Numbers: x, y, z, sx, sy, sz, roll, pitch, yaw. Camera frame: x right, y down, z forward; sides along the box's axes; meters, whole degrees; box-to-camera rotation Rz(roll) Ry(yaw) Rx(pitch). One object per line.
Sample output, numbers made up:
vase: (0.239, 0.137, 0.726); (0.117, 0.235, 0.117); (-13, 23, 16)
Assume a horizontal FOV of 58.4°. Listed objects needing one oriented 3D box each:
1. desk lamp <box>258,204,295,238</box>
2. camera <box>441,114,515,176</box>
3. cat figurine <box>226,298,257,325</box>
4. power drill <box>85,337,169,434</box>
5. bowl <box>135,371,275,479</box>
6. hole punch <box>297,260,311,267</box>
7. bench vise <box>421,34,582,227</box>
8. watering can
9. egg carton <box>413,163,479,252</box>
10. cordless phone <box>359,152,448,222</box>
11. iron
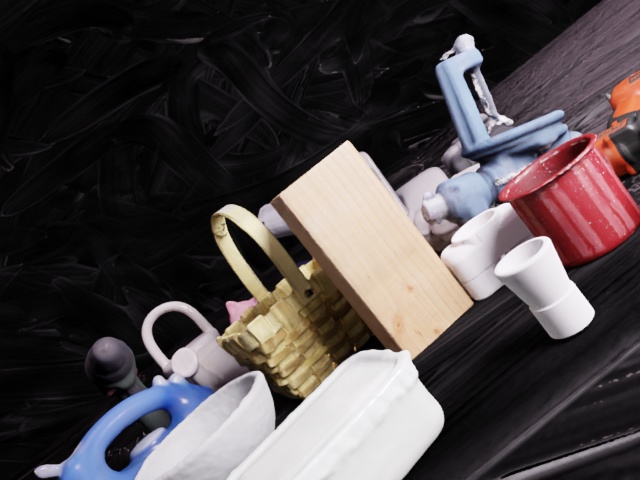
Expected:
desk lamp: (0.008, 0.003, 0.917); (0.203, 0.213, 0.118); (-34, 7, 39)
camera: (0.300, -0.173, 1.051); (0.143, 0.101, 0.137); (-38, 5, 4)
cat figurine: (-0.151, 0.172, 1.101); (0.128, 0.118, 0.067); (-40, 6, -10)
power drill: (-0.263, 0.233, 0.839); (0.076, 0.208, 0.229); (-42, 6, -29)
bowl: (-0.104, 0.219, 0.597); (0.167, 0.075, 0.167); (-38, 5, 5)
hole punch: (0.014, 0.057, 1.093); (0.101, 0.091, 0.108); (-39, 5, 1)
bench vise: (0.188, -0.114, 0.649); (0.208, 0.220, 0.121); (-42, 6, -29)
watering can: (-0.183, 0.176, 0.856); (0.101, 0.194, 0.172); (-42, 6, -28)
egg carton: (0.204, -0.050, 0.817); (0.150, 0.069, 0.107); (-41, 6, -22)
cordless phone: (0.142, -0.097, 1.015); (0.147, 0.185, 0.094); (-37, 6, 14)
iron: (-0.200, 0.243, 0.689); (0.118, 0.141, 0.259); (-34, 7, 42)
